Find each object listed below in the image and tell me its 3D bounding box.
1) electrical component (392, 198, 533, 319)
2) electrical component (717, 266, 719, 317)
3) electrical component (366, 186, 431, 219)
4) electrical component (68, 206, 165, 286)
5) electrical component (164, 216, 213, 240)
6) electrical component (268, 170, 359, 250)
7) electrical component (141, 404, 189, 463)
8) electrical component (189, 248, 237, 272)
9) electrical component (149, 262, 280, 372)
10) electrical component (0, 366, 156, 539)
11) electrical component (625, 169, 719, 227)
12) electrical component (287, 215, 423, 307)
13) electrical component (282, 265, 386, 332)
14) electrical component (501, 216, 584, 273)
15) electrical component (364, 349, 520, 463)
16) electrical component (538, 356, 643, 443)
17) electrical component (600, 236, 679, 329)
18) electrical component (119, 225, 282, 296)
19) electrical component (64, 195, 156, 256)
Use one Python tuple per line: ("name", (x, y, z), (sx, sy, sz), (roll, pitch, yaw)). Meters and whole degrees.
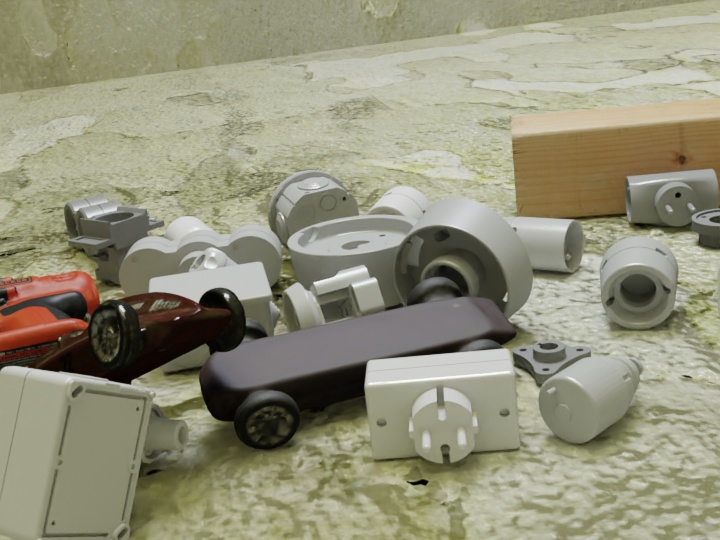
("electrical component", (0.074, 0.000, 0.768), (0.099, 0.099, 0.064), (4, 26, 30))
("electrical component", (0.292, 0.016, 0.702), (0.059, 0.053, 0.095), (-19, 21, -33))
("electrical component", (0.034, -0.044, 0.988), (0.055, 0.055, 0.047), (2, 23, 25))
("electrical component", (-0.223, -0.022, 0.999), (0.042, 0.063, 0.081), (7, 22, 40))
("electrical component", (-0.156, -0.023, 1.010), (0.045, 0.045, 0.055), (-13, 19, -20))
("electrical component", (-0.040, -0.048, 0.987), (0.080, 0.080, 0.051), (-13, 24, -18))
("electrical component", (-0.132, 0.095, 0.628), (0.062, 0.043, 0.043), (0, 19, 17))
("electrical component", (-0.106, 0.011, 0.867), (0.035, 0.061, 0.035), (-38, 28, 25))
("electrical component", (-0.110, 0.034, 0.801), (0.100, 0.048, 0.099), (-9, 17, -7))
("electrical component", (-0.154, 0.100, 0.547), (0.061, 0.096, 0.062), (5, -8, 34))
("electrical component", (0.282, -0.061, 0.964), (0.077, 0.044, 0.079), (-5, 17, 7))
("electrical component", (0.000, 0.000, 0.849), (0.108, 0.060, 0.108), (-6, 18, 2))
("electrical component", (-0.020, 0.032, 0.753), (0.057, 0.058, 0.078), (-15, -10, -15))
("electrical component", (0.140, -0.022, 0.896), (0.081, 0.043, 0.043), (5, 21, 34))
("electrical component", (0.046, 0.082, 0.595), (0.083, 0.047, 0.075), (-5, 17, 5))
("electrical component", (0.136, 0.069, 0.614), (0.040, 0.040, 0.078), (11, 24, 44))
("electrical component", (0.196, 0.010, 0.757), (0.055, 0.055, 0.047), (-2, 22, 16))
("electrical component", (-0.136, 0.000, 0.913), (0.138, 0.052, 0.073), (-7, 18, 0))
("electrical component", (-0.247, -0.045, 1.100), (0.074, 0.052, 0.138), (-16, 20, -28))
